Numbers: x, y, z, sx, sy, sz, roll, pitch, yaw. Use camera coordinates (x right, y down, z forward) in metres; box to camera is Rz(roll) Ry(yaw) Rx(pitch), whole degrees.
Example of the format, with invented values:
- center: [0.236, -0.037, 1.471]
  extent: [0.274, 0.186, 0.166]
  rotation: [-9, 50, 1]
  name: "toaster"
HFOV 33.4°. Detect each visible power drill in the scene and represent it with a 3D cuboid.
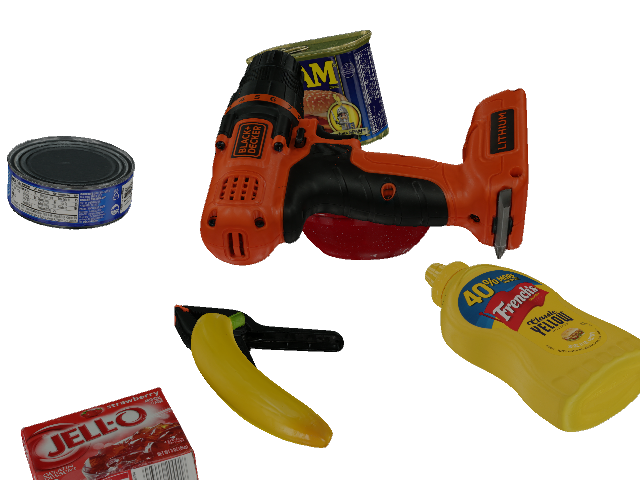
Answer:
- center: [0.029, -0.055, 0.645]
  extent: [0.188, 0.057, 0.184]
  rotation: [1, 44, 8]
  name: "power drill"

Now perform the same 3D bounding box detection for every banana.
- center: [-0.059, 0.104, 0.852]
  extent: [0.069, 0.037, 0.198]
  rotation: [-8, 30, -23]
  name: "banana"

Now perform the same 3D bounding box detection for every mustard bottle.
- center: [0.149, 0.066, 0.813]
  extent: [0.096, 0.058, 0.192]
  rotation: [-24, 38, -29]
  name: "mustard bottle"

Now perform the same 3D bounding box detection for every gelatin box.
- center: [-0.125, 0.126, 0.626]
  extent: [0.089, 0.030, 0.073]
  rotation: [-14, 27, -18]
  name: "gelatin box"

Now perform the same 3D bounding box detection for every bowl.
- center: [0.046, -0.018, 1.080]
  extent: [0.162, 0.055, 0.162]
  rotation: [-2, 14, 0]
  name: "bowl"

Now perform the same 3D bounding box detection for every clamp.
- center: [-0.100, 0.121, 1.262]
  extent: [0.210, 0.036, 0.164]
  rotation: [14, 23, 27]
  name: "clamp"

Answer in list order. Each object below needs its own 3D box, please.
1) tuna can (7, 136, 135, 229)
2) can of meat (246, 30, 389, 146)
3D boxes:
- center: [-0.172, -0.041, 0.738]
  extent: [0.086, 0.034, 0.086]
  rotation: [7, 26, -4]
  name: "tuna can"
- center: [0.000, -0.117, 0.863]
  extent: [0.102, 0.084, 0.057]
  rotation: [-4, 21, 30]
  name: "can of meat"
